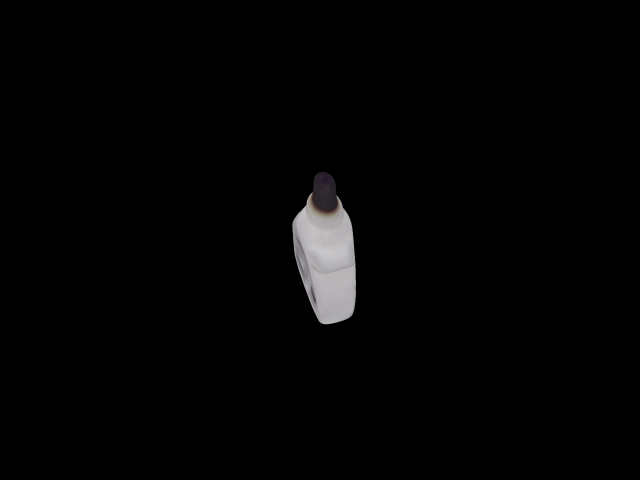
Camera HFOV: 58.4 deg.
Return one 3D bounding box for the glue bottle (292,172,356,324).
[{"bbox_3d":[0.004,0.001,0.400,0.037,0.173,0.078,-17,68,-7],"label":"glue bottle"}]
